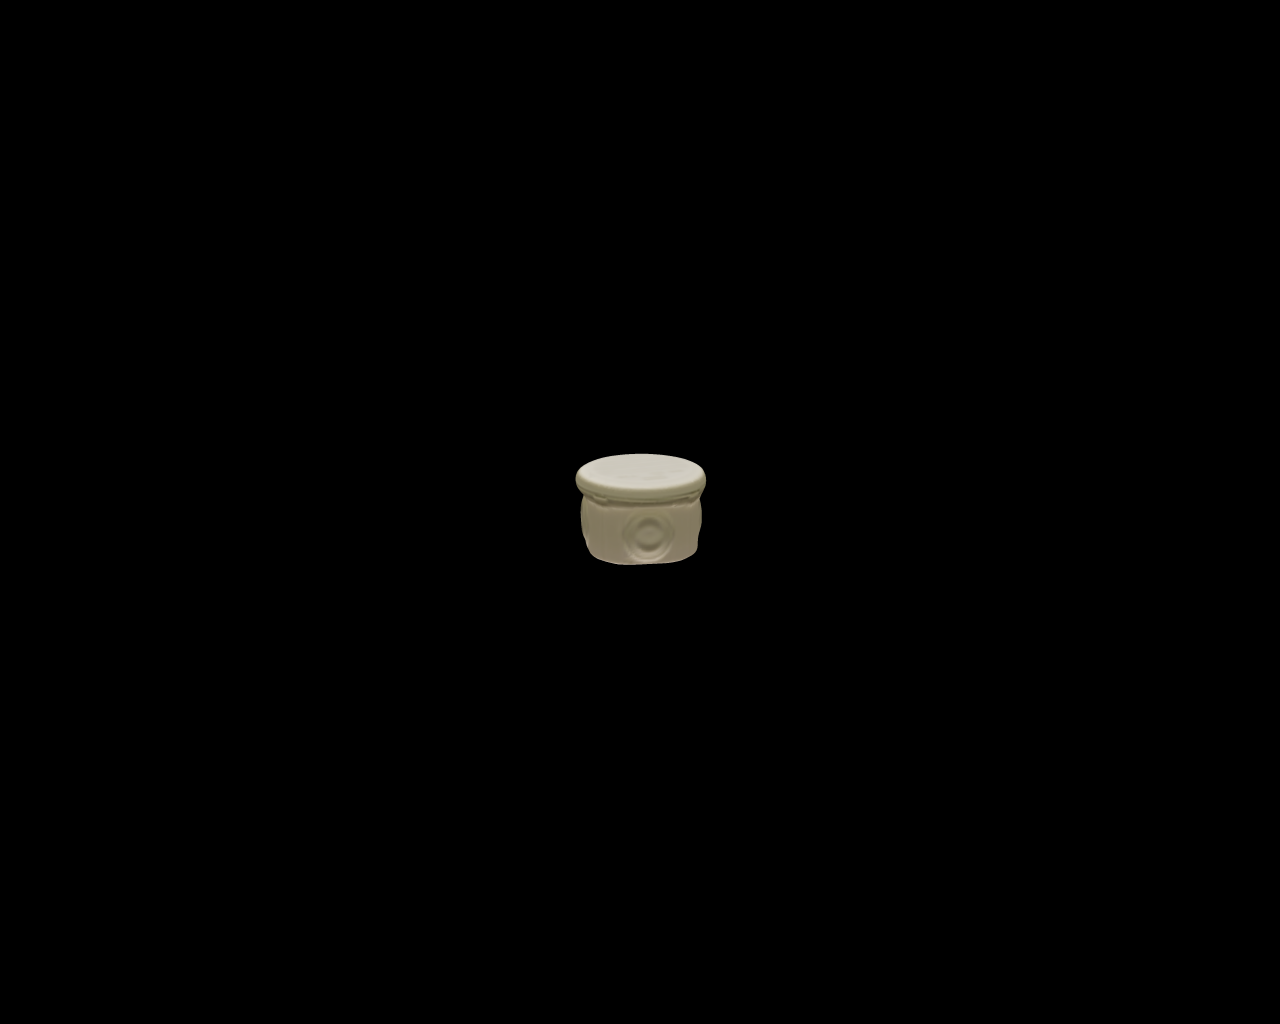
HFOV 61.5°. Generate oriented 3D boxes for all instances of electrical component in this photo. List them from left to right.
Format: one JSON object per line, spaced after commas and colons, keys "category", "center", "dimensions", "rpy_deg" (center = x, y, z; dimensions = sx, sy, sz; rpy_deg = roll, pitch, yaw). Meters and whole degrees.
{"category": "electrical component", "center": [0.001, -0.003, 0.650], "dimensions": [0.080, 0.051, 0.080], "rpy_deg": [0, 18, 0]}
